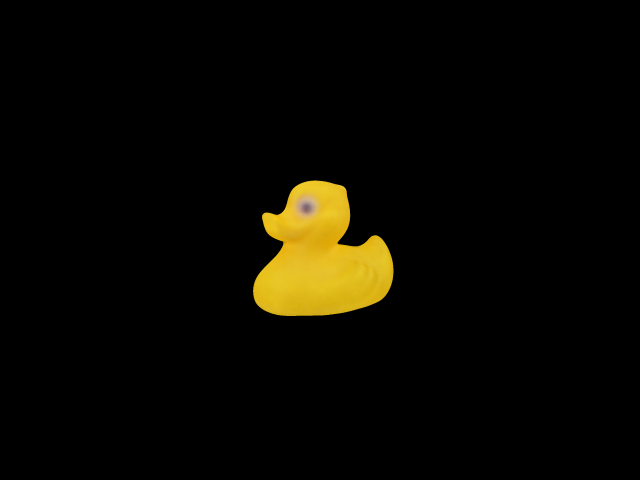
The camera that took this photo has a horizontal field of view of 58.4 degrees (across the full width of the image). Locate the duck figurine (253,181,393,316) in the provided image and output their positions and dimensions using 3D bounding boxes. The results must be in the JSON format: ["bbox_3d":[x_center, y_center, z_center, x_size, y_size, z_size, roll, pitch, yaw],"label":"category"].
[{"bbox_3d":[0.004,0.001,0.400,0.105,0.086,0.077,-5,11,-28],"label":"duck figurine"}]
